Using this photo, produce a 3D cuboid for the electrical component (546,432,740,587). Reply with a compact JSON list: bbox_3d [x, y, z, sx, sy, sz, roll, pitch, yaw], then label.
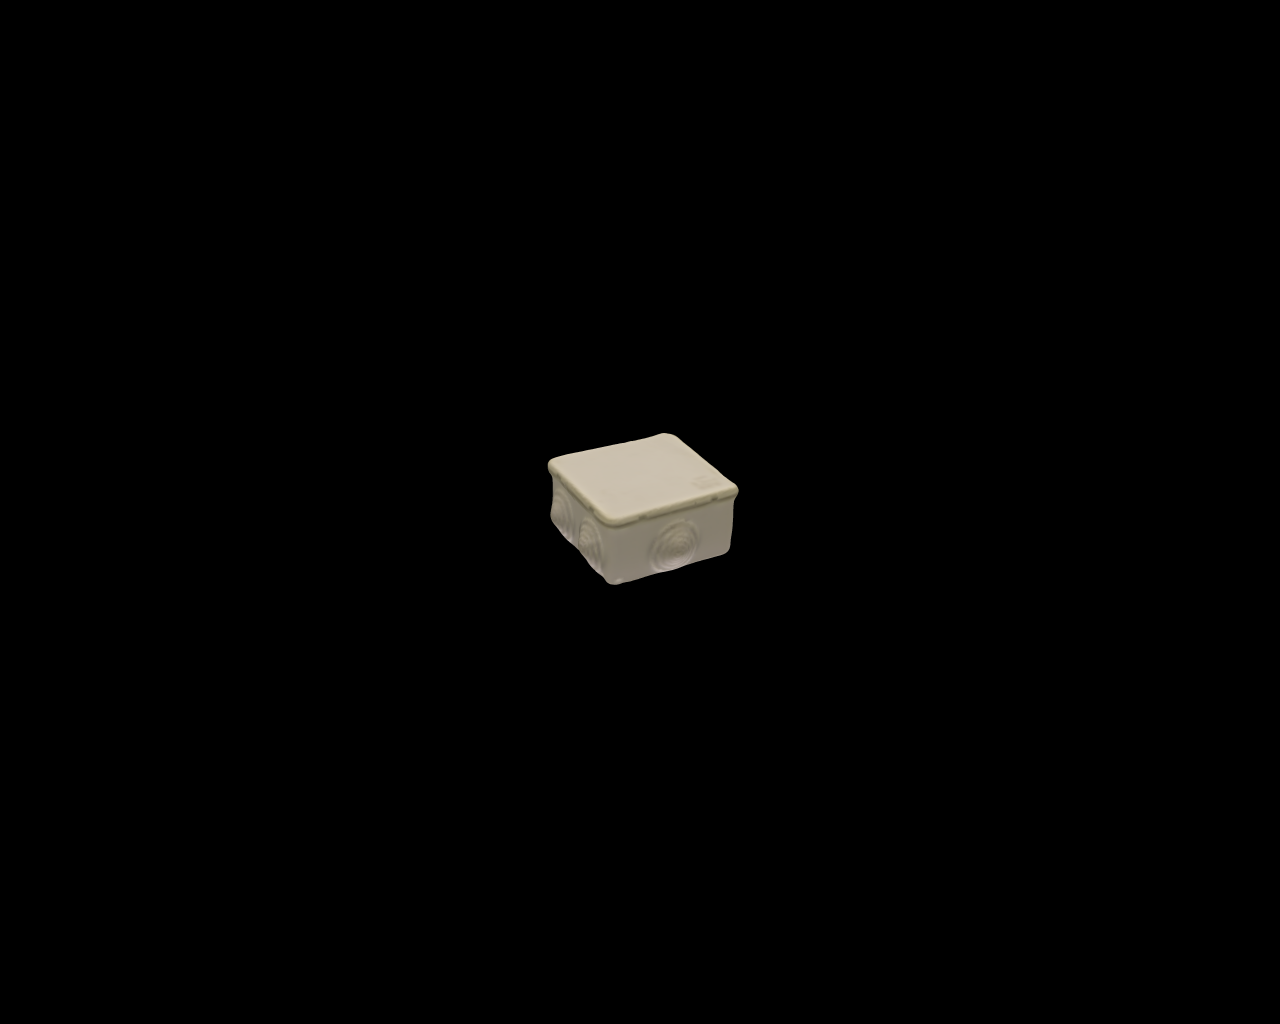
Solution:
[{"bbox_3d":[0.001,-0.003,0.650,0.100,0.048,0.100,-14,32,-24],"label":"electrical component"}]
